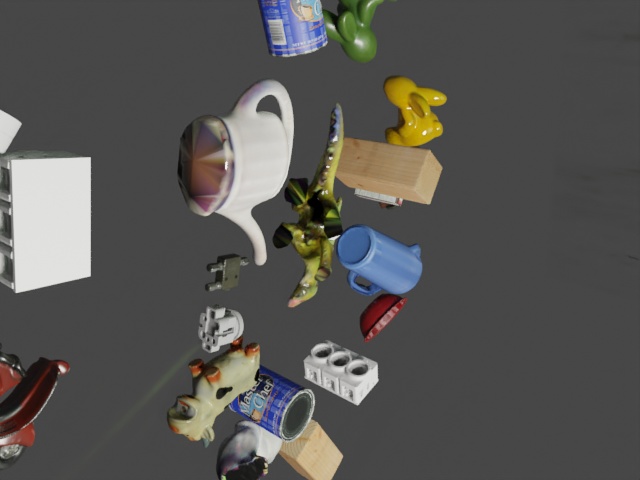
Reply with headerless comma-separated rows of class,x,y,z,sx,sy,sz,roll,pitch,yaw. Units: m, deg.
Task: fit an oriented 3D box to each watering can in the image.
watering can,-0.127,-0.089,0.844,0.226,0.105,0.342,-20,126,-53

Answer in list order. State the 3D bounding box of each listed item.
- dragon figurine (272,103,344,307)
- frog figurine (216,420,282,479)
dragon figurine,0.003,-0.052,1.040,0.243,0.122,0.410,-1,108,-83
frog figurine,-0.141,0.419,1.039,0.162,0.122,0.135,-85,167,-69
